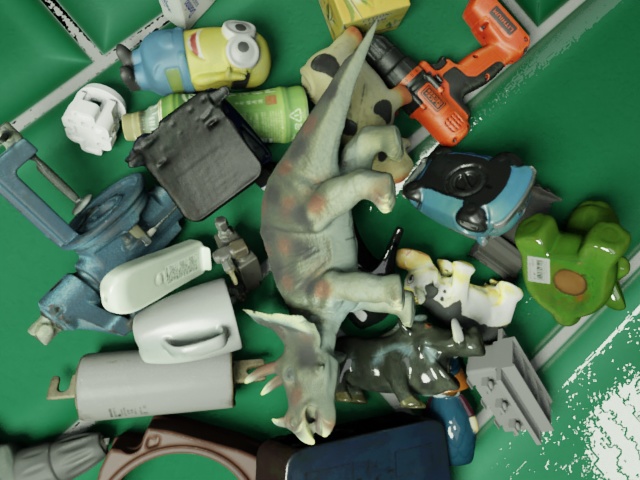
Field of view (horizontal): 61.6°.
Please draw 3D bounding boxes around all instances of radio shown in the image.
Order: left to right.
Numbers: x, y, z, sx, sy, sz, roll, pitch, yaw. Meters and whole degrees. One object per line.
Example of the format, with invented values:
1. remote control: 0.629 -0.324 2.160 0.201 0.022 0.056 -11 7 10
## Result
1. radio: 0.042 0.274 0.599 0.229 0.073 0.131 1 82 -33

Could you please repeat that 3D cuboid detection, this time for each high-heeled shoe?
1. high-heeled shoe: -0.007 0.003 0.679 0.249 0.086 0.145 29 112 13

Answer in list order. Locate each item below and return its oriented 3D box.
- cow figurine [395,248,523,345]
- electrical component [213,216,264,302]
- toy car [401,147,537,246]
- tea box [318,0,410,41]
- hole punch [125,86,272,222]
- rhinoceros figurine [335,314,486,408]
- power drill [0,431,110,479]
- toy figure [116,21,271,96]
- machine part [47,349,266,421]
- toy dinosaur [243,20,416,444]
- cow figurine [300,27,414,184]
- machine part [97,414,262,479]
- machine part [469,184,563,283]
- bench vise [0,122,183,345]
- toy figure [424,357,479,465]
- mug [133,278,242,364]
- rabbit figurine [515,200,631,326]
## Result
1. cow figurine: 0.164 0.073 0.683 0.167 0.068 0.098 21 88 -5
2. electrical component: -0.101 0.028 0.638 0.045 0.102 0.078 -35 67 -17
3. toy car: 0.188 -0.047 0.674 0.109 0.162 0.102 -54 134 -18
4. tea box: 0.040 -0.357 0.709 0.098 0.068 0.169 -21 86 -9
5. hole punch: -0.127 -0.098 0.609 0.142 0.092 0.115 -33 100 15
6. rhinoceros figurine: 0.099 0.142 0.636 0.190 0.073 0.112 -11 65 22
7. power drill: -0.381 0.212 0.592 0.232 0.086 0.207 -32 96 -9
8. toy figure: -0.151 -0.221 0.664 0.180 0.089 0.082 -10 98 0
9. machine part: -0.184 0.162 0.618 0.243 0.079 0.079 -3 84 -9
10. toy dinosaur: -0.003 -0.007 0.575 0.192 0.131 0.404 -4 91 15
11. cow figurine: 0.049 -0.153 0.681 0.127 0.085 0.195 -39 92 -16
12. machine part: -0.156 0.314 0.602 0.201 0.087 0.201 18 82 -4
13. machine part: 0.262 -0.016 0.718 0.084 0.039 0.139 37 82 2
14. bench vise: -0.270 -0.012 0.585 0.223 0.129 0.240 -47 121 -17
15. toy figure: 0.157 0.198 0.671 0.064 0.058 0.154 -6 84 -3
16. mug: -0.143 0.099 0.577 0.107 0.110 0.080 -15 115 -10
17. rabbit figurine: 0.340 0.021 0.674 0.170 0.121 0.159 -38 116 -40
